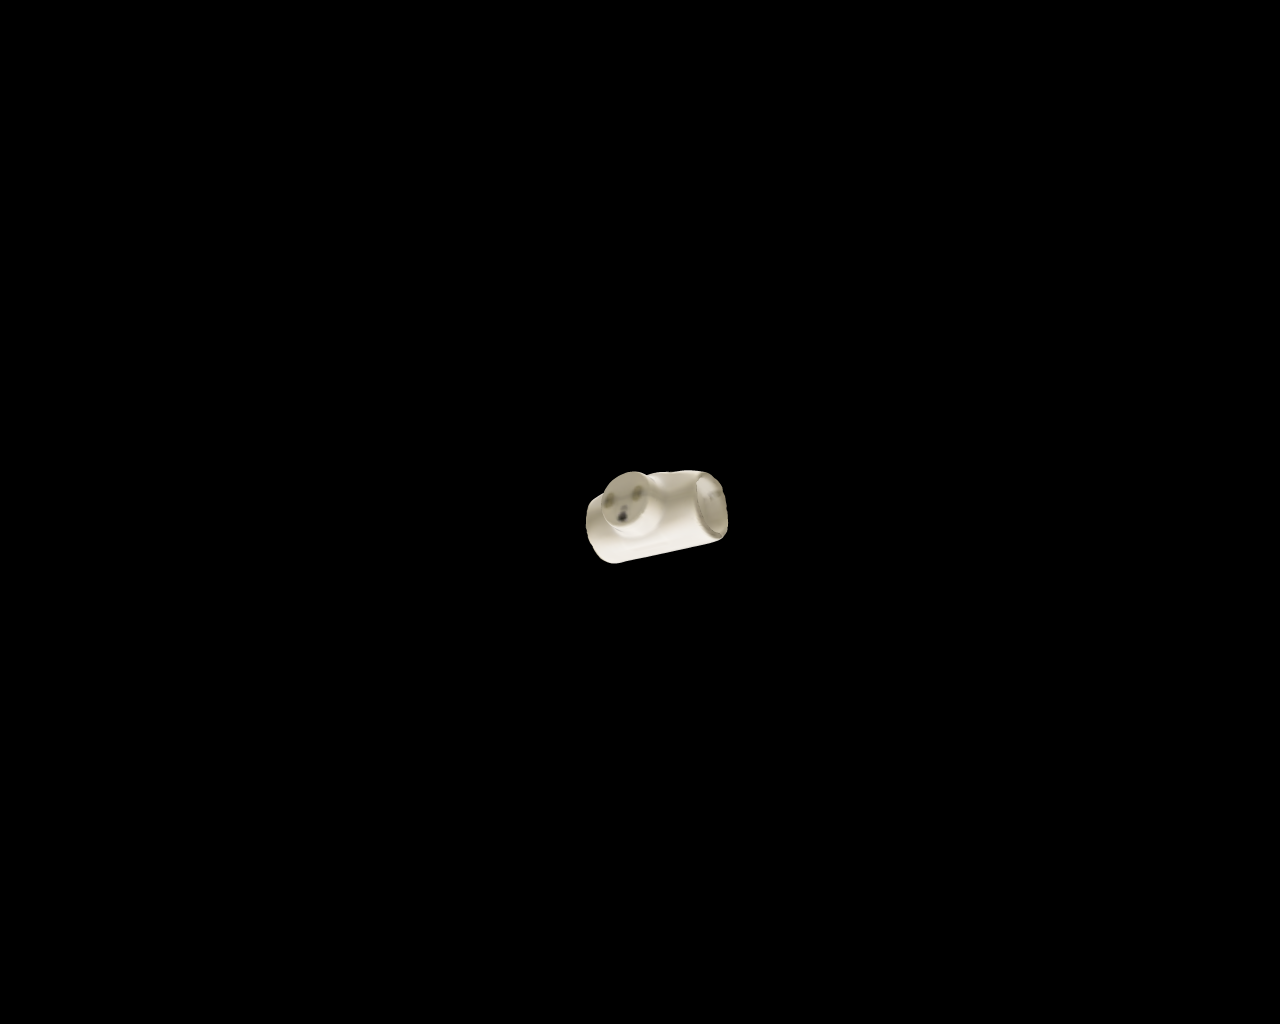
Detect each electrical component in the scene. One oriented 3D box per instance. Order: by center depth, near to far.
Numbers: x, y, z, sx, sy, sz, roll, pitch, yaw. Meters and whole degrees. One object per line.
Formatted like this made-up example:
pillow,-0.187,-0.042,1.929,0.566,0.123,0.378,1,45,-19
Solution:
electrical component,0.001,-0.003,0.650,0.077,0.043,0.079,-14,-27,29
